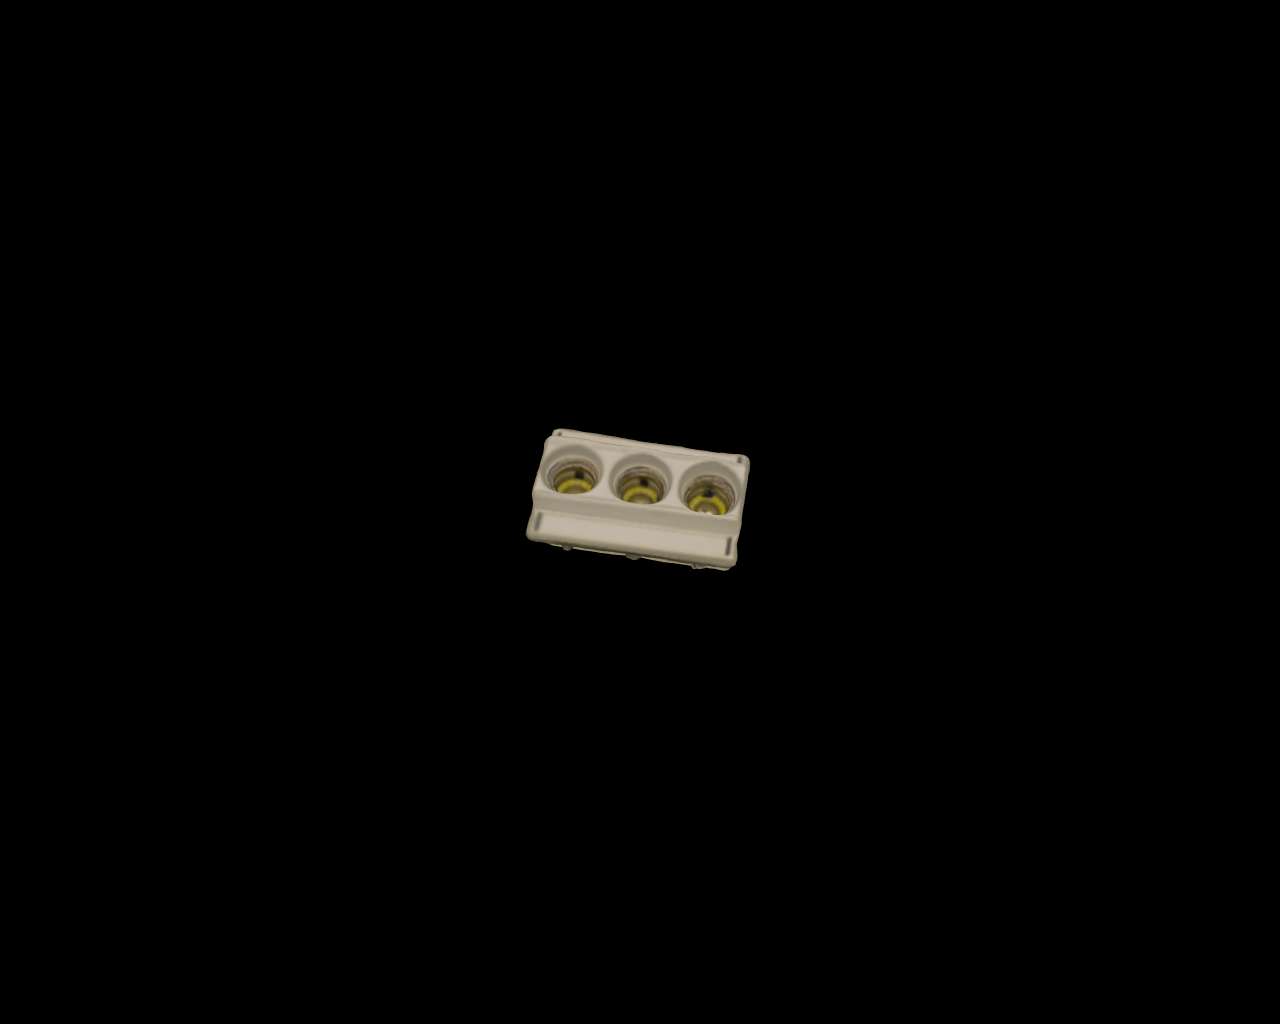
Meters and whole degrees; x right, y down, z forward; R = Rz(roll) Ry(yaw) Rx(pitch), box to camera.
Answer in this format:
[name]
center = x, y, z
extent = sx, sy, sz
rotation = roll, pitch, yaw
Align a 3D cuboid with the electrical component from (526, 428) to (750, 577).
[electrical component]
center = 0.001, -0.003, 0.650
extent = 0.121, 0.079, 0.063
rotation = 8, -33, 5
